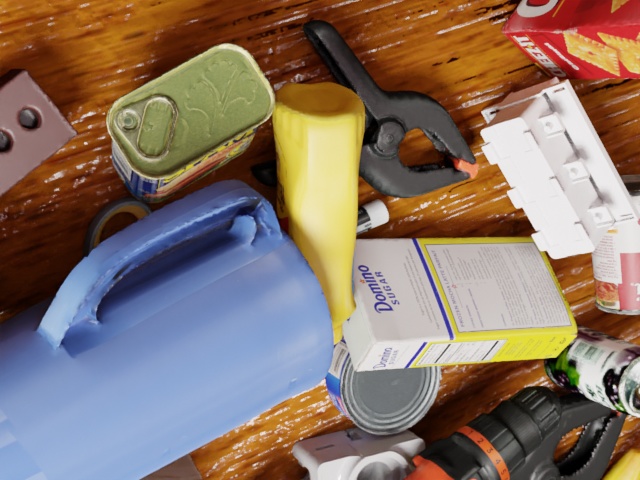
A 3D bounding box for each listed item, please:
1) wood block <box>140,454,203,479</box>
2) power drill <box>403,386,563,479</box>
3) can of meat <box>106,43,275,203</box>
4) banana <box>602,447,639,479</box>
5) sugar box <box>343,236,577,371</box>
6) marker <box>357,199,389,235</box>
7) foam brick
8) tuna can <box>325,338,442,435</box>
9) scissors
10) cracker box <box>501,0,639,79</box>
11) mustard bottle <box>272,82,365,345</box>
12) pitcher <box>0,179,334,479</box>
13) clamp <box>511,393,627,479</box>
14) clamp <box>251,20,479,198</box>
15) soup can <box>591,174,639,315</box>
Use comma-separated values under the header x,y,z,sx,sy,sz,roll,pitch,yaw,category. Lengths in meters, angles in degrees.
x,y,z,sx,sy,sz,roll,pitch,yaw,category
-0.189,0.178,0.685,0.205,0.090,0.091,5,107,-25,wood block
0.131,0.222,0.817,0.184,0.057,0.187,-34,119,-18,power drill
-0.086,-0.071,0.687,0.102,0.084,0.057,-32,87,-15,can of meat
0.225,0.267,0.914,0.037,0.069,0.197,33,76,17,banana
0.097,0.045,0.796,0.176,0.093,0.048,-2,143,-22,sugar box
-0.005,0.001,0.780,0.121,0.020,0.020,-24,109,-18,marker
-0.200,-0.063,0.661,0.078,0.051,0.053,-42,113,-12,foam brick
0.048,0.103,0.816,0.086,0.034,0.086,-5,102,-24,tuna can
-0.167,0.047,0.716,0.201,0.016,0.096,-34,115,-16,scissors
0.243,-0.196,0.747,0.072,0.214,0.164,36,84,-24,cracker box
-0.003,-0.003,0.713,0.058,0.096,0.192,-3,112,-11,mustard bottle
-0.118,0.071,0.624,0.242,0.145,0.149,-27,97,-37,pitcher
0.184,0.206,0.896,0.209,0.036,0.164,-35,116,-13,clamp
0.041,-0.087,0.773,0.171,0.039,0.120,8,107,-25,clamp
0.256,0.002,0.873,0.068,0.069,0.102,-13,104,-22,soup can
